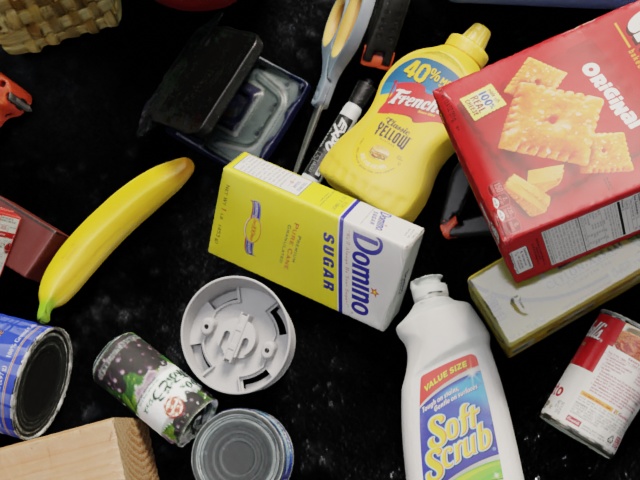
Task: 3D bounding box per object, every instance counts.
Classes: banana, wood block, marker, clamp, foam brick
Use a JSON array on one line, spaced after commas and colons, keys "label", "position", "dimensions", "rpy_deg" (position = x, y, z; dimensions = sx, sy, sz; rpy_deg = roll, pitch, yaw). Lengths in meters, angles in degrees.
[{"label": "banana", "position": [-0.192, -0.004, 0.974], "dimensions": [0.197, 0.037, 0.070], "rpy_deg": [-50, 39, -12]}, {"label": "wood block", "position": [-0.250, 0.223, 0.922], "dimensions": [0.206, 0.090, 0.091], "rpy_deg": [-15, 77, 7]}, {"label": "marker", "position": [0.016, -0.095, 0.973], "dimensions": [0.020, 0.020, 0.121], "rpy_deg": [30, 85, 15]}, {"label": "clamp", "position": [0.074, -0.259, 0.958], "dimensions": [0.036, 0.164, 0.210], "rpy_deg": [13, 104, -5]}, {"label": "foam brick", "position": [-0.277, 0.000, 0.992], "dimensions": [0.078, 0.053, 0.051], "rpy_deg": [29, 85, 16]}, {"label": "clamp", "position": [0.168, -0.069, 0.929], "dimensions": [0.171, 0.039, 0.120], "rpy_deg": [-31, 73, 3]}]

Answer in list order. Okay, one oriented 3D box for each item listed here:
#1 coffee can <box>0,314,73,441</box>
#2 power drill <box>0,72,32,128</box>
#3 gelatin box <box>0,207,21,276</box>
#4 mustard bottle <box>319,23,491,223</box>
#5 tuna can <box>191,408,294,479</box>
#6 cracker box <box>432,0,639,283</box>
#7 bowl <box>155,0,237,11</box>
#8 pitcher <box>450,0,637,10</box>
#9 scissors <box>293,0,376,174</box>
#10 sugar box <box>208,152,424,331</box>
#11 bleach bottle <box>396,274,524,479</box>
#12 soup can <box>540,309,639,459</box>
[{"label": "coffee can", "position": [-0.307, 0.111, 0.948], "dimensions": [0.140, 0.102, 0.103], "rpy_deg": [12, 81, 13]}, {"label": "power drill", "position": [-0.384, -0.103, 1.033], "dimensions": [0.184, 0.057, 0.187], "rpy_deg": [35, 89, 11]}, {"label": "gelatin box", "position": [-0.304, 0.010, 0.928], "dimensions": [0.030, 0.073, 0.089], "rpy_deg": [19, 89, 15]}, {"label": "mustard bottle", "position": [0.090, -0.110, 0.942], "dimensions": [0.096, 0.058, 0.191], "rpy_deg": [34, 86, 27]}, {"label": "tuna can", "position": [-0.067, 0.188, 0.923], "dimensions": [0.086, 0.033, 0.086], "rpy_deg": [-2, 78, 10]}, {"label": "cracker box", "position": [0.215, -0.085, 0.822], "dimensions": [0.214, 0.072, 0.164], "rpy_deg": [-23, 54, 8]}, {"label": "bowl", "position": [-0.116, -0.258, 0.990], "dimensions": [0.162, 0.055, 0.162], "rpy_deg": [4, 40, -3]}, {"label": "pitcher", "position": [0.230, -0.267, 0.922], "dimensions": [0.243, 0.149, 0.145], "rpy_deg": [3, 94, 15]}, {"label": "scissors", "position": [0.002, -0.144, 0.980], "dimensions": [0.016, 0.096, 0.202], "rpy_deg": [18, 112, -19]}, {"label": "sugar box", "position": [-0.006, 0.001, 0.922], "dimensions": [0.176, 0.048, 0.093], "rpy_deg": [25, 125, 17]}, {"label": "bleach bottle", "position": [0.106, 0.154, 0.884], "dimensions": [0.102, 0.068, 0.251], "rpy_deg": [-13, 74, 8]}, {"label": "soup can", "position": [0.232, 0.117, 0.864], "dimensions": [0.068, 0.068, 0.102], "rpy_deg": [31, 86, 15]}]
